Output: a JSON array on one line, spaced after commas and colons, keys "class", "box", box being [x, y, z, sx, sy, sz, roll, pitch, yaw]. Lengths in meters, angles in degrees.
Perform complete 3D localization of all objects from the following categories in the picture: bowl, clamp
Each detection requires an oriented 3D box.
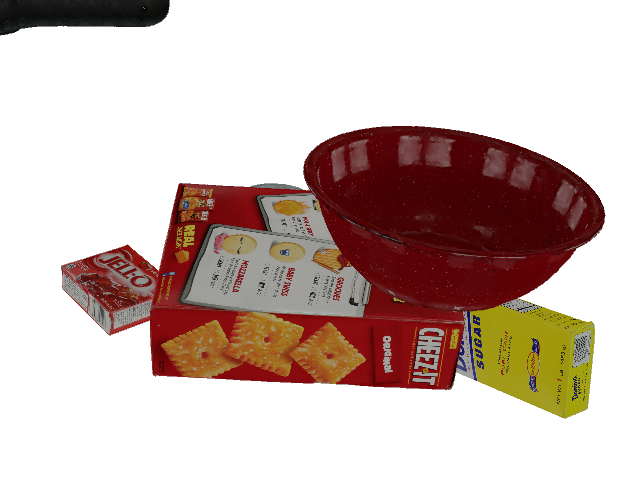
[{"class": "bowl", "box": [0.068, -0.007, 0.581, 0.162, 0.055, 0.162, 6, 27, -3]}, {"class": "clamp", "box": [-0.178, -0.139, 0.602, 0.171, 0.039, 0.120, -7, 23, -15]}]

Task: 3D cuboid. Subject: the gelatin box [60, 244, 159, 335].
[{"class": "gelatin box", "box": [-0.185, 0.043, 0.980, 0.073, 0.030, 0.089, -19, 40, -36]}]

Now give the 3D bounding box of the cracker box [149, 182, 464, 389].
[{"class": "cracker box", "box": [-0.010, 0.032, 0.797, 0.213, 0.072, 0.164, 4, 34, -2]}]

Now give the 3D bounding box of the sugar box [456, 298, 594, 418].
[{"class": "sugar box", "box": [0.193, 0.107, 1.091, 0.048, 0.093, 0.177, -12, 20, -41]}]

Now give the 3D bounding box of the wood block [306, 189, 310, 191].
[{"class": "wood block", "box": [0.033, -0.003, 1.006, 0.206, 0.091, 0.090, -24, 37, -8]}]

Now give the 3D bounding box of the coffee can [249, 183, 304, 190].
[{"class": "coffee can", "box": [-0.066, 0.002, 1.512, 0.103, 0.140, 0.103, 3, 24, -2]}]
